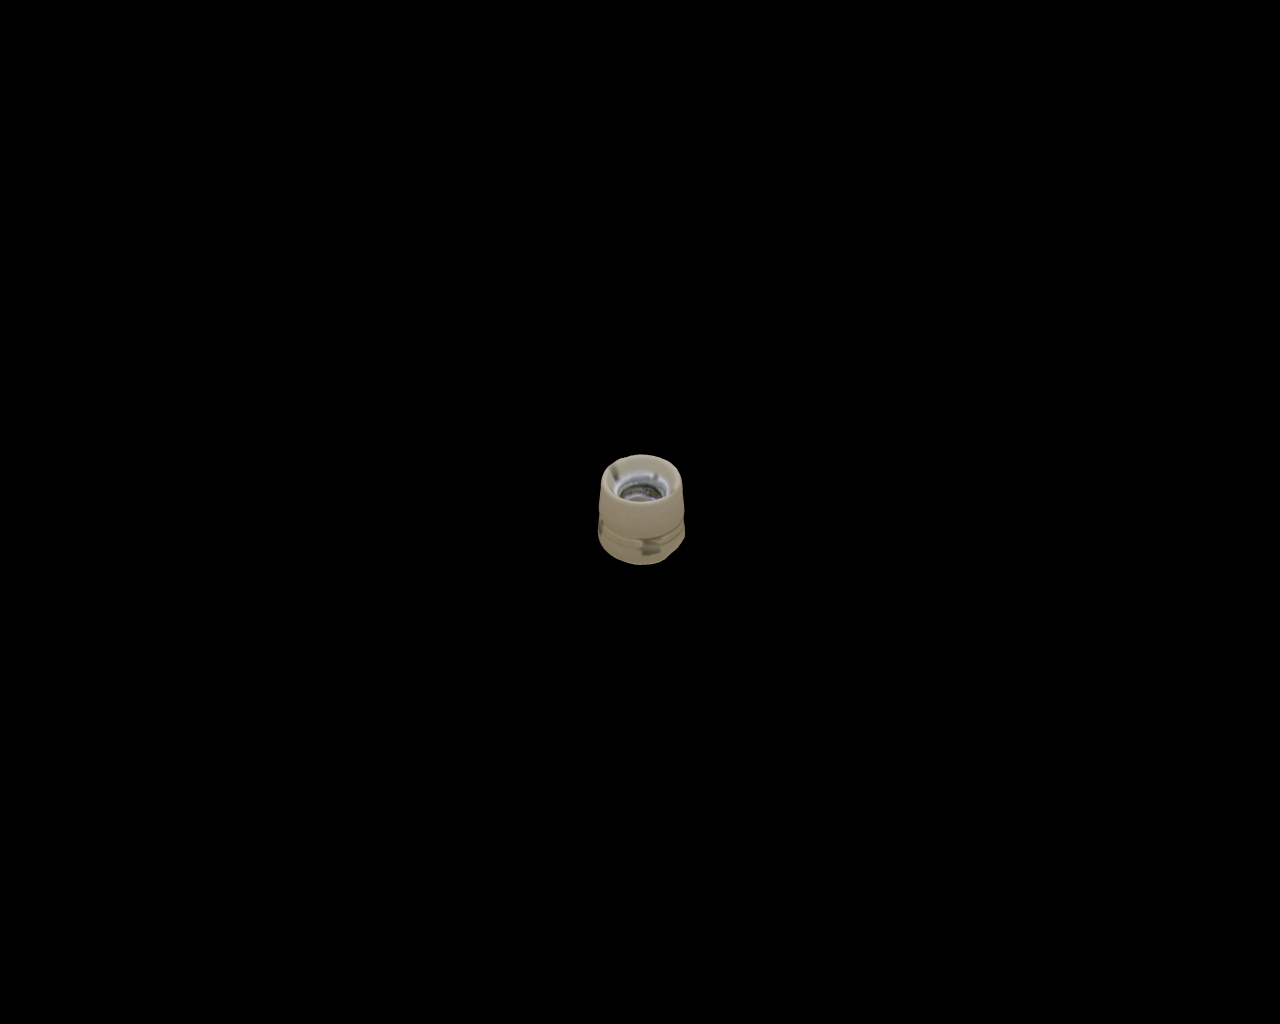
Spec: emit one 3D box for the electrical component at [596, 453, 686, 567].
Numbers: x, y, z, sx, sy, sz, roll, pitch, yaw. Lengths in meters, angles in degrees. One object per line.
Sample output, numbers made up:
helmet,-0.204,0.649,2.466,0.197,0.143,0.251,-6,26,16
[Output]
electrical component,0.001,-0.003,0.650,0.055,0.047,0.055,0,40,0
